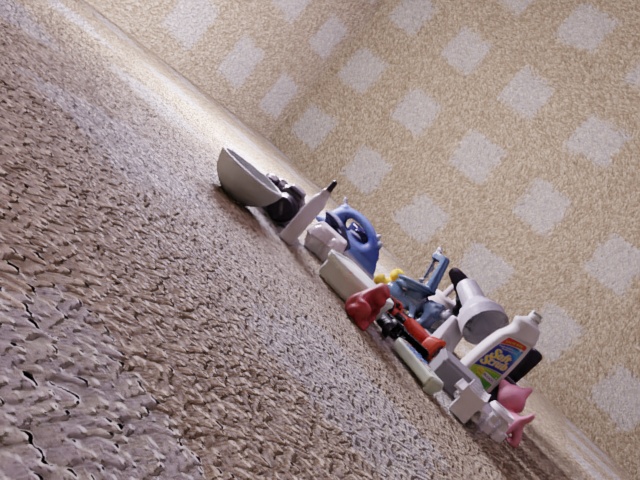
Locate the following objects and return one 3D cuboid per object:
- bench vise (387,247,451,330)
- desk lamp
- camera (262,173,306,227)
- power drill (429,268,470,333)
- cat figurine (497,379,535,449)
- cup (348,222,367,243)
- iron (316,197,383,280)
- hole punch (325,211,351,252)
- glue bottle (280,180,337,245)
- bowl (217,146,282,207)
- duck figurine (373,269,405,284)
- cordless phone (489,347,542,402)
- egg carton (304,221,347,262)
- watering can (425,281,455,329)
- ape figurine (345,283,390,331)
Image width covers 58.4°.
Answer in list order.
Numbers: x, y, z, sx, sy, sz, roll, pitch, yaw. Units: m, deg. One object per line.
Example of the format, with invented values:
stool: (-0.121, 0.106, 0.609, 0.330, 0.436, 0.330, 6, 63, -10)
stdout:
bench vise: (0.317, 0.141, 1.648, 0.207, 0.219, 0.122, 44, 7, 20)
desk lamp: (0.359, 0.210, 1.484, 0.118, 0.213, 0.202, 38, 8, -28)
camera: (-0.093, -0.098, 1.375, 0.143, 0.100, 0.137, 41, 7, -3)
power drill: (0.402, 0.217, 1.693, 0.230, 0.208, 0.075, 39, 7, -23)
cat figurine: (0.422, 0.368, 1.252, 0.067, 0.117, 0.127, 39, 7, -18)
cup: (0.110, 0.001, 1.898, 0.091, 0.095, 0.118, 43, 7, 11)
iron: (0.113, -0.009, 1.777, 0.258, 0.141, 0.119, 44, 7, 17)
hole punch: (0.042, -0.019, 1.659, 0.101, 0.091, 0.108, 35, 10, -44)
glue bottle: (-0.020, -0.065, 1.269, 0.037, 0.173, 0.078, 41, 7, -5)
bowl: (-0.166, -0.123, 1.239, 0.167, 0.074, 0.167, 41, 7, -6)
duck figurine: (0.224, 0.125, 1.790, 0.105, 0.086, 0.077, 36, 9, -39)
cordless phone: (0.476, 0.330, 1.500, 0.148, 0.185, 0.094, 40, 7, -11)
egg carton: (0.013, 0.005, 1.449, 0.107, 0.069, 0.150, 42, 7, 1)
watering can: (0.385, 0.195, 1.794, 0.172, 0.194, 0.101, 44, 7, 22)
ape figurine: (0.098, 0.122, 1.105, 0.078, 0.092, 0.076, 34, 10, -47)
